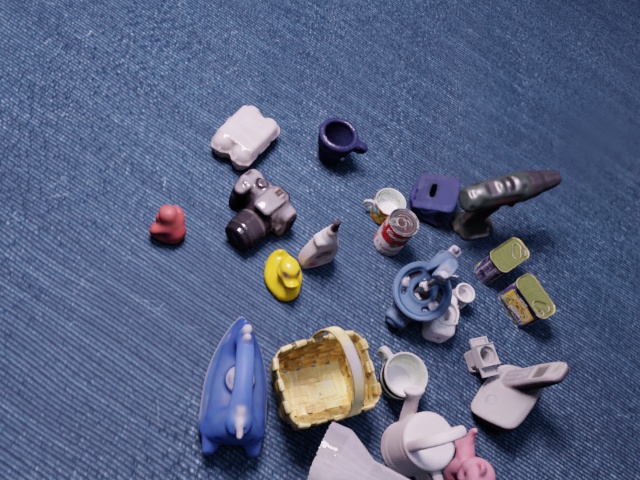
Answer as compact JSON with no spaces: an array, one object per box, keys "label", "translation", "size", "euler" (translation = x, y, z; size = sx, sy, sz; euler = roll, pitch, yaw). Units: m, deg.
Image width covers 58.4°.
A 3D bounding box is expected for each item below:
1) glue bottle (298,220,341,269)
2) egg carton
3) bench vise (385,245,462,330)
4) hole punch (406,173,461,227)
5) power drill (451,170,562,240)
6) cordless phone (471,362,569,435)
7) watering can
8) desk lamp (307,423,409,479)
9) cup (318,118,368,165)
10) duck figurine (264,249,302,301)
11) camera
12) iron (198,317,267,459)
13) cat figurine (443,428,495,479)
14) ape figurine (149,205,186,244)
[{"label":"glue bottle","translation":[0.010,0.004,1.138],"size":[0.078,0.173,0.037],"euler":[-18,70,-24]},{"label":"egg carton","translation":[-0.164,-0.228,1.261],"size":[0.107,0.069,0.150],"euler":[35,59,2]},{"label":"bench vise","translation":[0.222,0.066,1.146],"size":[0.121,0.219,0.207],"euler":[27,59,-3]},{"label":"hole punch","translation":[0.260,-0.099,1.318],"size":[0.101,0.091,0.109],"euler":[23,59,-5]},{"label":"power drill","translation":[0.395,-0.083,1.284],"size":[0.230,0.208,0.075],"euler":[-10,67,-22]},{"label":"cordless phone","translation":[0.387,0.294,1.102],"size":[0.094,0.185,0.148],"euler":[42,60,6]},{"label":"watering can","translation":[0.181,0.347,1.004],"size":[0.101,0.194,0.172],"euler":[-29,75,-28]},{"label":"desk lamp","translation":[0.061,0.398,0.929],"size":[0.203,0.213,0.118],"euler":[29,59,-1]},{"label":"cup","translation":[0.044,-0.211,1.304],"size":[0.118,0.095,0.092],"euler":[23,59,-5]},{"label":"duck figurine","translation":[-0.067,0.060,1.135],"size":[0.078,0.086,0.104],"euler":[-8,66,-21]},{"label":"camera","translation":[-0.136,-0.058,1.165],"size":[0.143,0.100,0.137],"euler":[43,60,7]},{"label":"iron","translation":[-0.139,0.235,0.991],"size":[0.119,0.141,0.258],"euler":[8,62,-13]},{"label":"cat figurine","translation":[0.279,0.410,1.048],"size":[0.067,0.117,0.128],"euler":[10,61,-12]},{"label":"ape figurine","translation":[-0.293,-0.037,1.109],"size":[0.078,0.092,0.076],"euler":[-28,75,-27]}]
